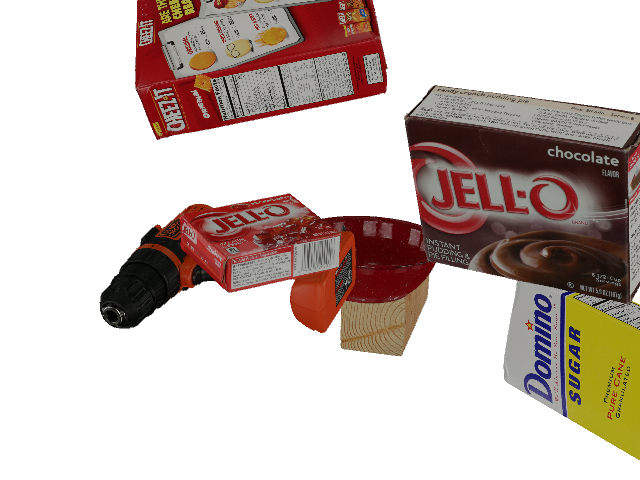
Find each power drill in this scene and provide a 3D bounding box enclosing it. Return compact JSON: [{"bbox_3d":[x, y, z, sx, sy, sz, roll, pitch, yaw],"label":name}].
[{"bbox_3d":[-0.074,0.029,0.914,0.188,0.057,0.184,9,31,17],"label":"power drill"}]

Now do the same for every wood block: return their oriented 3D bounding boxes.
[{"bbox_3d":[0.097,0.081,1.553,0.091,0.090,0.206,6,21,14],"label":"wood block"}]

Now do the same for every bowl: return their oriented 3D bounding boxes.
[{"bbox_3d":[0.049,0.024,1.106,0.162,0.055,0.162,2,18,-1],"label":"bowl"}]

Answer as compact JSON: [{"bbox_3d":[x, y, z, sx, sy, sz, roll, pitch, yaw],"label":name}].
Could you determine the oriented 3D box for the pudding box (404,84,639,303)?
[{"bbox_3d":[0.102,-0.024,0.520,0.114,0.090,0.039,11,44,29],"label":"pudding box"}]

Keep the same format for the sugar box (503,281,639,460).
[{"bbox_3d":[0.207,0.091,0.736,0.048,0.093,0.176,-16,30,-39],"label":"sugar box"}]

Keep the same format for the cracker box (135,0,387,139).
[{"bbox_3d":[-0.055,-0.184,0.970,0.214,0.164,0.072,-11,-44,4],"label":"cracker box"}]

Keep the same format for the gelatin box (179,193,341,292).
[{"bbox_3d":[-0.042,0.000,0.727,0.089,0.030,0.073,-12,30,-28],"label":"gelatin box"}]
